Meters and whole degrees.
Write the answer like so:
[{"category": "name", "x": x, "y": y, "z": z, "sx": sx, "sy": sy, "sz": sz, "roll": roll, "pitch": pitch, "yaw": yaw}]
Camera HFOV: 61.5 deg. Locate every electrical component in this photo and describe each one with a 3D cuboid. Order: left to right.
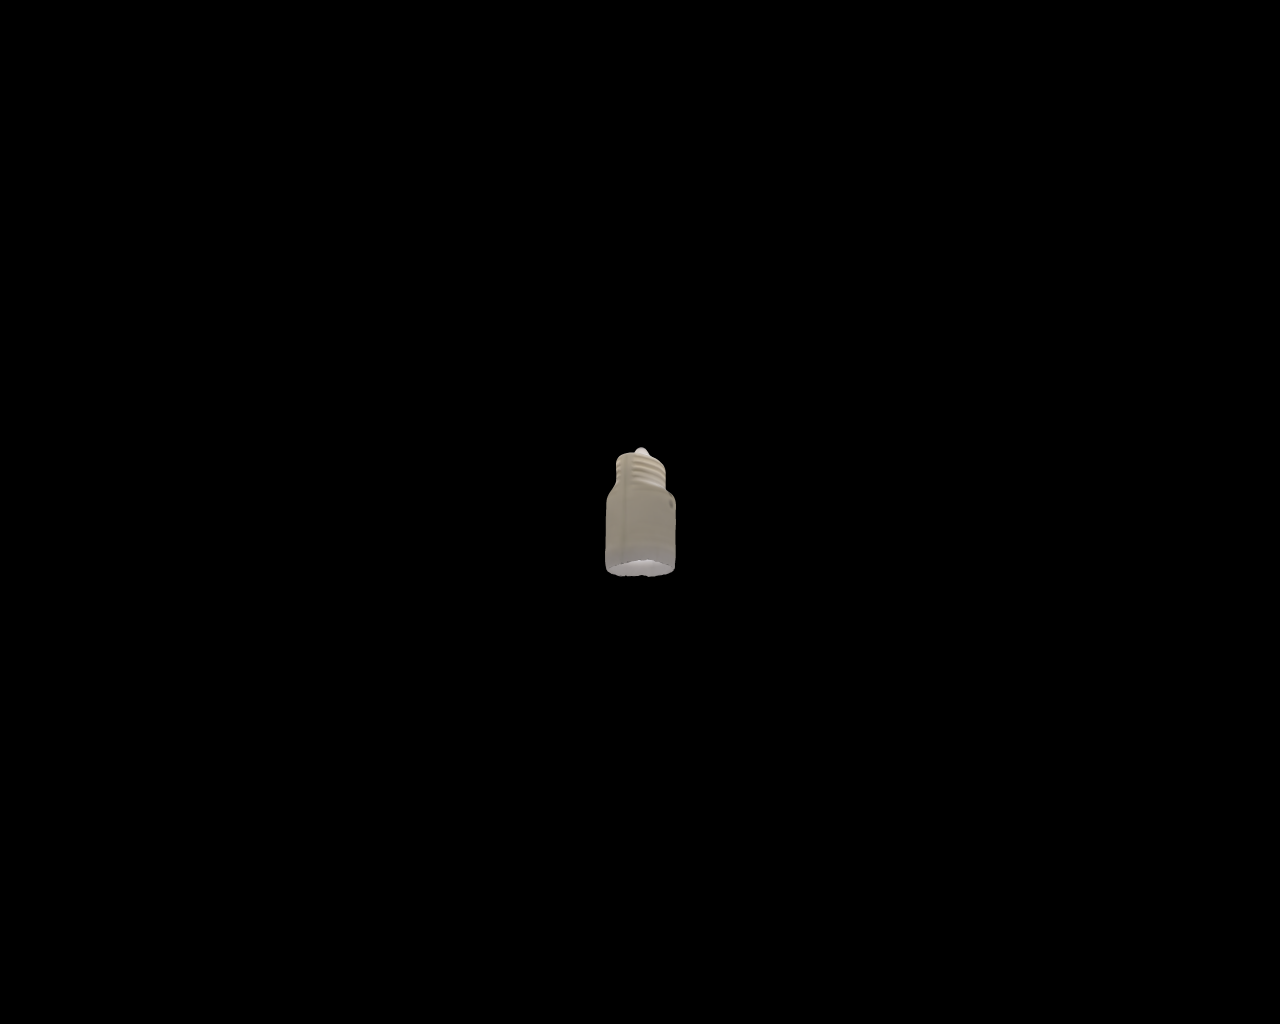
[{"category": "electrical component", "x": 0.001, "y": -0.003, "z": 0.650, "sx": 0.043, "sy": 0.081, "sz": 0.043, "roll": 0, "pitch": -18, "yaw": 0}]
